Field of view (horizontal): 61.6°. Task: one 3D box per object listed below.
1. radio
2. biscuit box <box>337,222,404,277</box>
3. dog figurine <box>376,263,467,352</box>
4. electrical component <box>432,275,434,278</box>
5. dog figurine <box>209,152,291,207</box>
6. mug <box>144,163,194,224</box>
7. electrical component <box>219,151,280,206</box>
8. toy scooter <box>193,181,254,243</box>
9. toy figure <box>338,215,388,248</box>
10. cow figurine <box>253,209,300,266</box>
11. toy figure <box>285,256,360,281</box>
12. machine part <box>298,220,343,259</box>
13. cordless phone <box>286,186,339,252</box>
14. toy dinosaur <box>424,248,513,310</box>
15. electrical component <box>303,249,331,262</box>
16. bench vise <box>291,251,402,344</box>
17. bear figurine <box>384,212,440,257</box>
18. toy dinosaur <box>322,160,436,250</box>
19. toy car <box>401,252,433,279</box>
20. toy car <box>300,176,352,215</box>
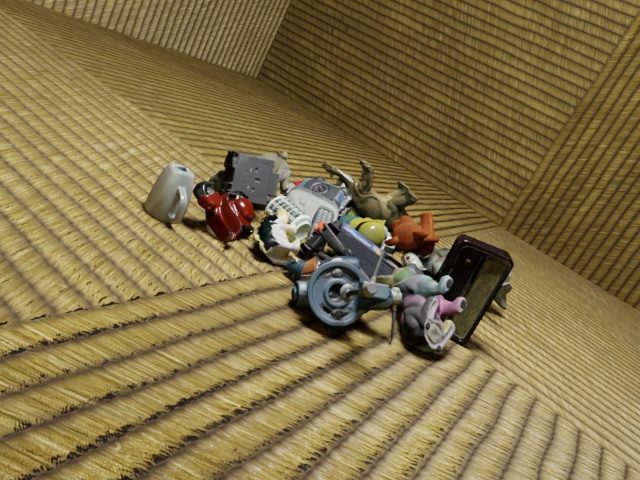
[{"bbox_3d":[0.327,0.109,1.228,0.131,0.229,0.073,27,16,7],"label":"radio"},{"bbox_3d":[0.117,0.040,1.332,0.203,0.062,0.059,37,18,1],"label":"biscuit box"},{"bbox_3d":[0.196,0.137,1.172,0.108,0.191,0.219,44,-21,-29],"label":"dog figurine"},{"bbox_3d":[0.316,0.092,1.545,0.075,0.047,0.119,23,17,-12],"label":"electrical component"},{"bbox_3d":[-0.175,-0.162,1.339,0.121,0.172,0.190,26,8,31],"label":"dog figurine"},{"bbox_3d":[-0.293,-0.092,1.071,0.081,0.107,0.110,14,21,-34],"label":"mug"},{"bbox_3d":[-0.163,-0.143,1.272,0.134,0.114,0.058,7,5,-35],"label":"electrical component"},{"bbox_3d":[-0.190,-0.047,1.143,0.135,0.075,0.183,60,16,19],"label":"toy scooter"},{"bbox_3d":[0.102,-0.022,1.434,0.089,0.082,0.180,-10,20,-36],"label":"toy figure"},{"bbox_3d":[-0.105,-0.014,1.180,0.098,0.068,0.167,13,30,-22],"label":"cow figurine"},{"bbox_3d":[0.005,0.061,1.108,0.155,0.064,0.058,-4,26,-1],"label":"toy figure"},{"bbox_3d":[-0.003,-0.004,1.270,0.139,0.084,0.039,-43,108,-44],"label":"machine part"},{"bbox_3d":[-0.037,-0.043,1.374,0.146,0.088,0.184,26,37,-8],"label":"cordless phone"},{"bbox_3d":[0.382,0.084,1.481,0.405,0.131,0.192,20,27,-14],"label":"toy dinosaur"},{"bbox_3d":[0.008,0.063,1.185,0.102,0.045,0.078,29,24,2],"label":"electrical component"},{"bbox_3d":[0.071,0.102,0.978,0.224,0.129,0.240,16,-14,-14],"label":"bench vise"},{"bbox_3d":[0.228,-0.021,1.365,0.195,0.120,0.132,31,45,-61],"label":"bear figurine"},{"bbox_3d":[0.194,-0.082,1.590,0.471,0.198,0.105,33,19,-6],"label":"toy dinosaur"},{"bbox_3d":[0.265,0.108,1.328,0.201,0.056,0.074,51,13,-32],"label":"toy car"},{"bbox_3d":[0.010,-0.106,1.532,0.162,0.102,0.109,20,50,21],"label":"toy car"}]
